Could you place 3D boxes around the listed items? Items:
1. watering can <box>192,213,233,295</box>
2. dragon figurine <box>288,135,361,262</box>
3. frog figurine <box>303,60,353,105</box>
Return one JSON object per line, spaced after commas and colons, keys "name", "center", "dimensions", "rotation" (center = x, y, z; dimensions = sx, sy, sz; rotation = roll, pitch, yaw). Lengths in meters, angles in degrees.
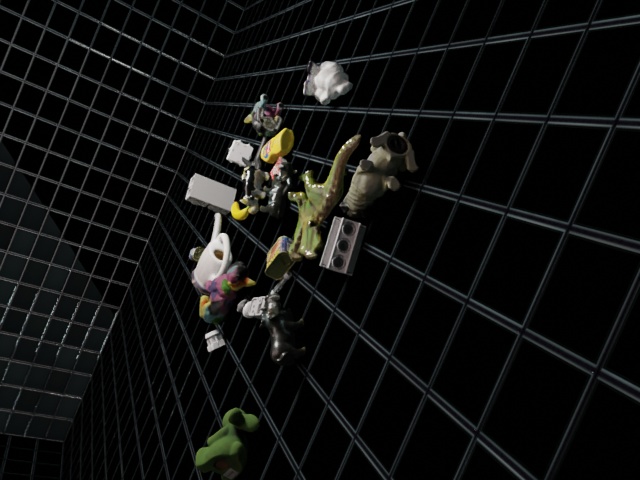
{"name": "watering can", "center": [-0.404, 0.061, 1.958], "dimensions": [0.221, 0.103, 0.355], "rotation": [-56, 30, 22]}
{"name": "dragon figurine", "center": [0.004, -0.065, 1.298], "dimensions": [0.402, 0.122, 0.248], "rotation": [131, 145, -55]}
{"name": "frog figurine", "center": [0.041, -0.487, 1.602], "dimensions": [0.160, 0.121, 0.139], "rotation": [16, 74, 27]}
